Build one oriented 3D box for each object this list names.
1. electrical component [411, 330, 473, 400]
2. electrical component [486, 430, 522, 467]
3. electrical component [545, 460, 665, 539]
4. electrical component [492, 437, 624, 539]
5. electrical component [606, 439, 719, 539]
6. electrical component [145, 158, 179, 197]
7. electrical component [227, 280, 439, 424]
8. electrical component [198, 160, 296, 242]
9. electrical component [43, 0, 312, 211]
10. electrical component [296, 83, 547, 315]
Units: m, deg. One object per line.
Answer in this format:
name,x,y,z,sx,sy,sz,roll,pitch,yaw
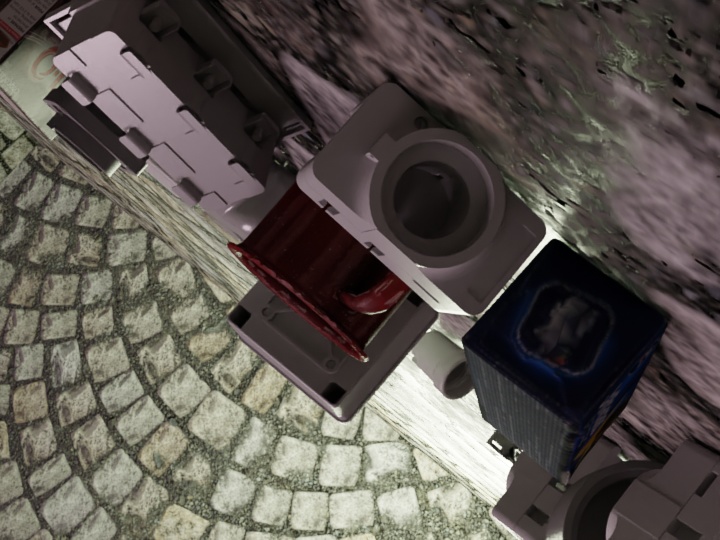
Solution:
electrical component,0.067,0.073,0.843,0.046,0.040,0.040,41,175,45
electrical component,0.150,0.153,0.887,0.081,0.042,0.064,40,170,-4
electrical component,0.170,0.167,0.653,0.108,0.108,0.060,38,166,15
electrical component,0.142,0.156,0.760,0.056,0.089,0.050,31,168,48
electrical component,0.168,0.140,0.559,0.050,0.089,0.056,46,170,-37
electrical component,-0.125,-0.095,0.721,0.096,0.061,0.061,41,172,-6
electrical component,-0.019,0.034,0.770,0.109,0.108,0.056,37,169,20
electrical component,-0.076,-0.051,0.763,0.095,0.053,0.059,32,169,45
electrical component,-0.093,-0.091,0.545,0.079,0.063,0.121,-17,136,30
electrical component,0.025,-0.027,0.440,0.089,0.050,0.056,42,172,-8
